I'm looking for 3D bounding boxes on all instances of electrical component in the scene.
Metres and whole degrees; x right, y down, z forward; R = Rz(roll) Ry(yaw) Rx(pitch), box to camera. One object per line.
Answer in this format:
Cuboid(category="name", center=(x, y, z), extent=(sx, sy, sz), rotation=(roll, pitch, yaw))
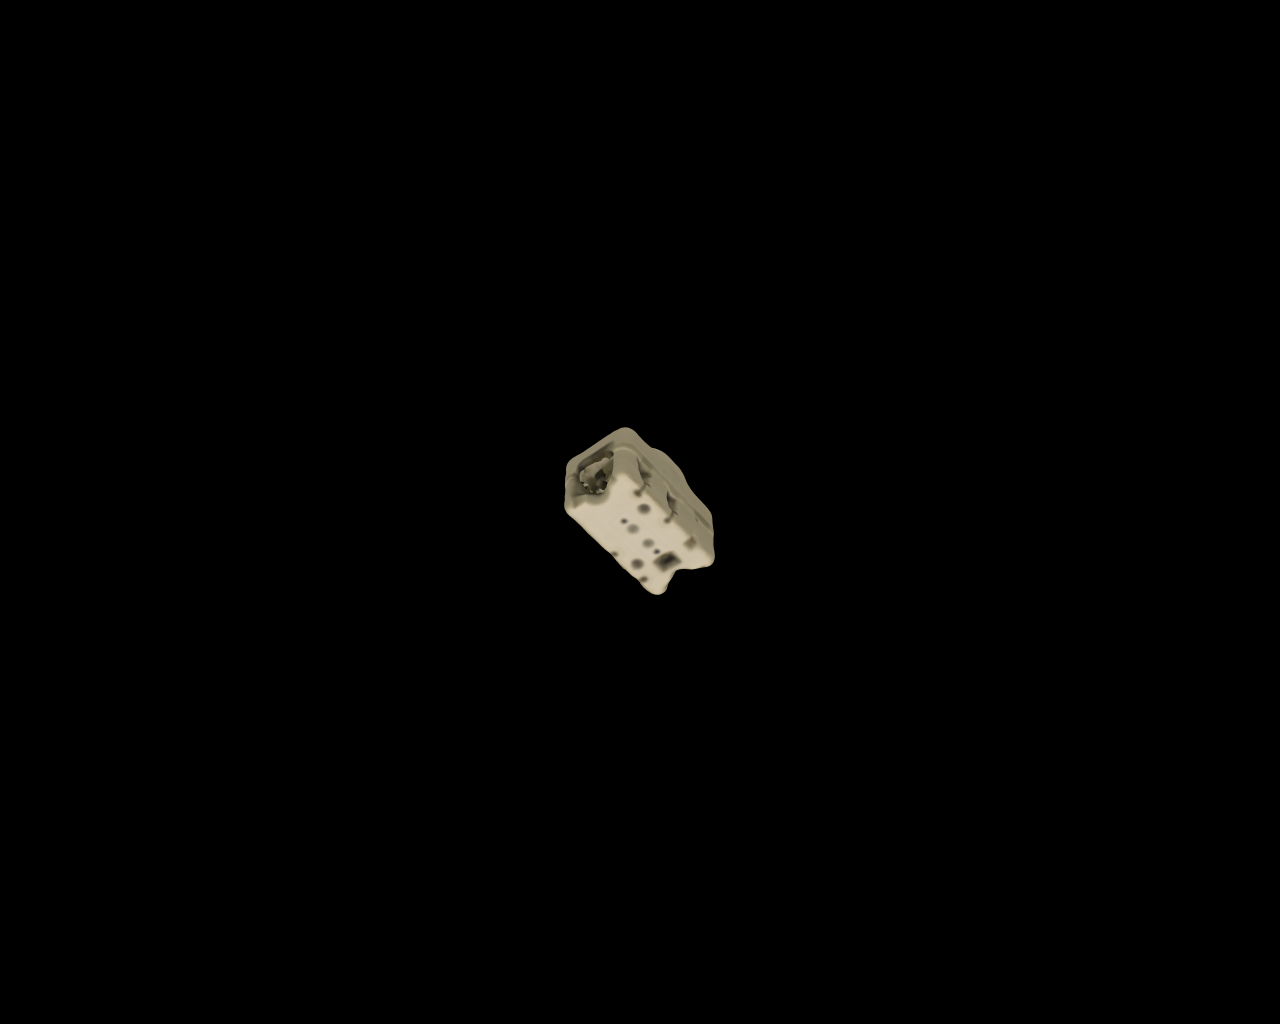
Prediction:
Cuboid(category="electrical component", center=(0.001, -0.003, 0.650), extent=(0.050, 0.089, 0.056), rotation=(-32, 32, 22))
